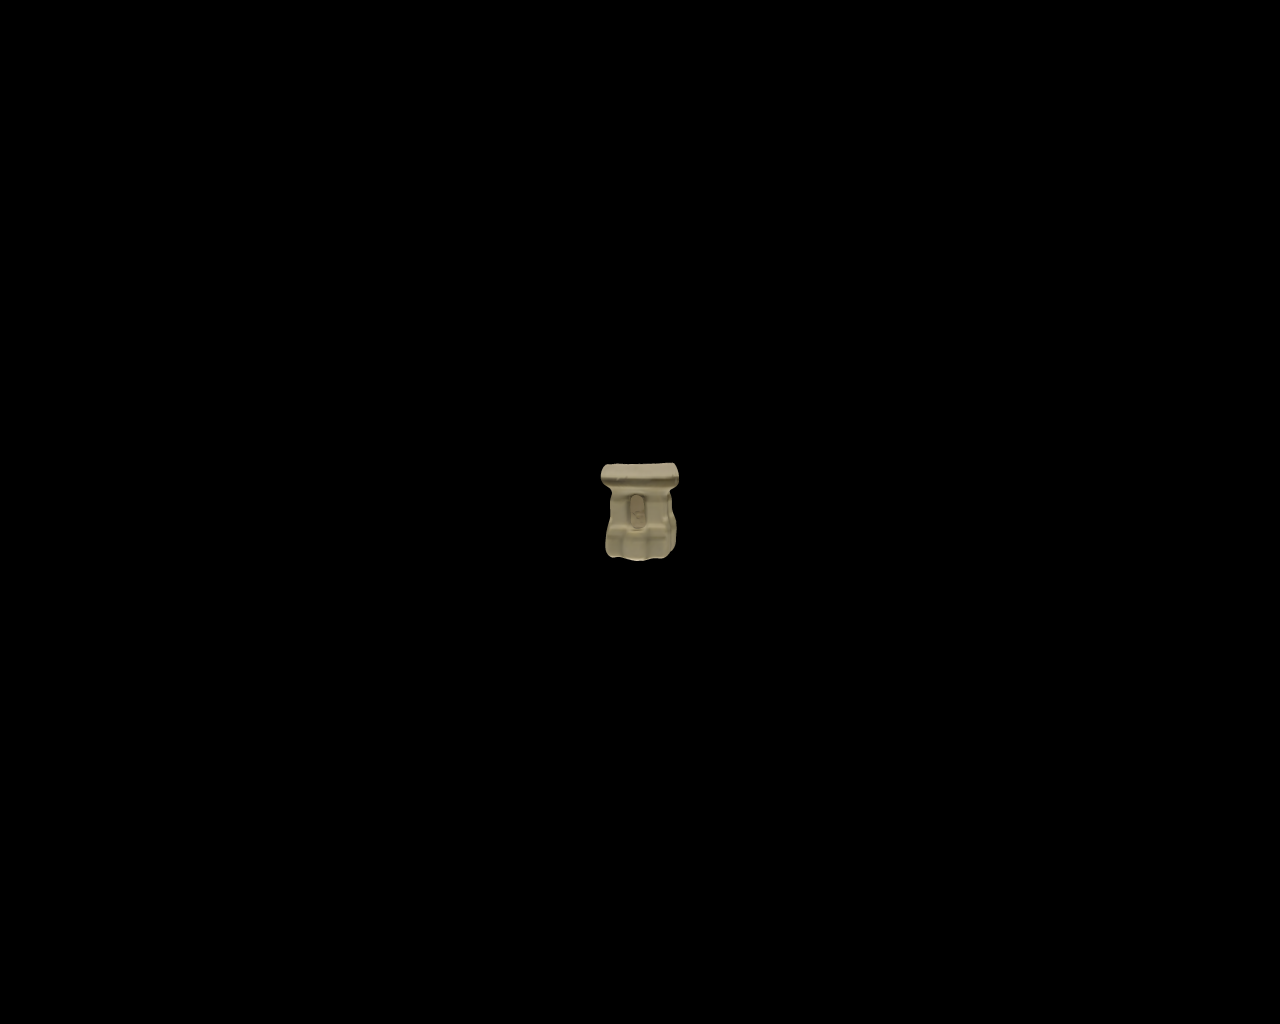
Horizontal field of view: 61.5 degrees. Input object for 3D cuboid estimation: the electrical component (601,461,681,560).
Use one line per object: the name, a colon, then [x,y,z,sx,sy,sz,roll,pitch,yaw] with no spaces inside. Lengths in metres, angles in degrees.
electrical component: [0.001,-0.003,0.650,0.048,0.055,0.066,1,5,7]
